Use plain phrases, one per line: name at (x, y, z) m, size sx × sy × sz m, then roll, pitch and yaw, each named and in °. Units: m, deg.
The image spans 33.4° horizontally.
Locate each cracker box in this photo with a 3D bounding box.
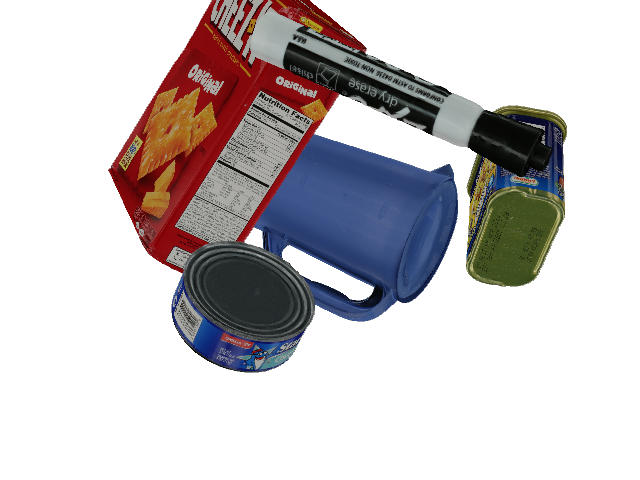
cracker box at (-0.075, -0.098, 0.830) m, size 0.072 × 0.214 × 0.164 m, roll 25°, pitch 15°, yaw -31°

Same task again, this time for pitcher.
pitcher at (0.005, -0.031, 1.084) m, size 0.243 × 0.145 × 0.149 m, roll 23°, pitch 27°, yaw 23°

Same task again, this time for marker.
marker at (0.029, -0.054, 0.398) m, size 0.121 × 0.020 × 0.020 m, roll 26°, pitch 8°, yaw 16°

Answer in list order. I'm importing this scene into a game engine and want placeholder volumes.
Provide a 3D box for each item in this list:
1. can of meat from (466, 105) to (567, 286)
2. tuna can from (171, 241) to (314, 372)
can of meat at (0.137, -0.029, 0.753) m, size 0.057 × 0.084 × 0.102 m, roll 11°, pitch -42°, yaw 0°
tuna can at (-0.049, 0.041, 0.667) m, size 0.086 × 0.034 × 0.086 m, roll 17°, pitch 36°, yaw -13°
